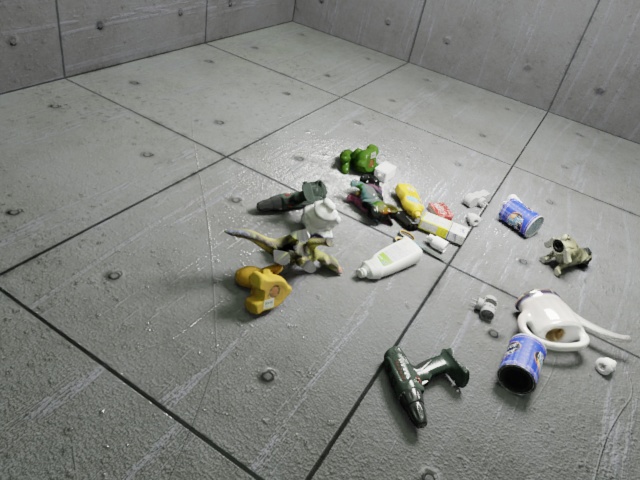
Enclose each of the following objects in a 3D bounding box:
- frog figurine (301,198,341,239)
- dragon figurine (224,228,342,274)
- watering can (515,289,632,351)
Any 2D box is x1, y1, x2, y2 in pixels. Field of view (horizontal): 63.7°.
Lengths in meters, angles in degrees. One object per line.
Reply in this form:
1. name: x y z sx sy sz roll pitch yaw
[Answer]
1. frog figurine: 0.005 -0.090 1.793 0.138 0.156 0.125 22 36 13
2. dragon figurine: -0.106 0.032 1.597 0.409 0.123 0.241 18 -11 -14
3. watering can: 0.758 0.253 1.596 0.348 0.101 0.229 1 37 -13
